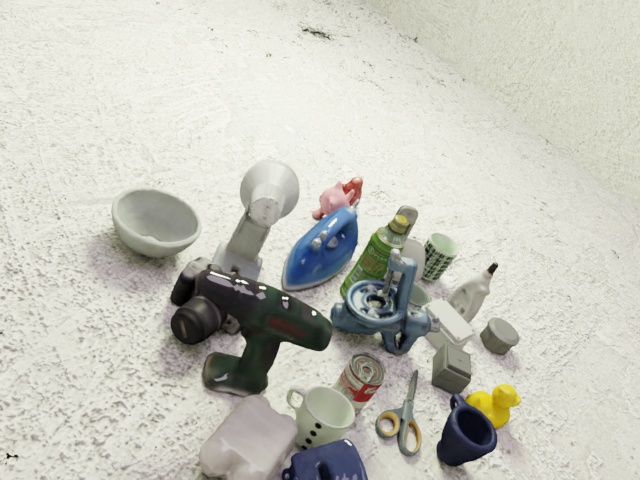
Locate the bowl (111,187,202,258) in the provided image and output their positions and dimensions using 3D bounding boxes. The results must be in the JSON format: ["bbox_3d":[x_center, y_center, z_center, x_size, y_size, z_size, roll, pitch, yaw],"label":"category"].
[{"bbox_3d":[-0.314,-0.021,1.080,0.168,0.074,0.167,20,35,-14],"label":"bowl"}]

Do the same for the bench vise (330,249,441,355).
[{"bbox_3d":[0.149,0.112,1.116,0.208,0.219,0.121,10,38,-27],"label":"bench vise"}]

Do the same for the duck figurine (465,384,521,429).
[{"bbox_3d":[0.342,0.314,1.115,0.105,0.086,0.077,15,36,-20],"label":"duck figurine"}]

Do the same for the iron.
[{"bbox_3d":[0.011,0.004,1.225,0.118,0.141,0.259,35,34,8],"label":"iron"}]

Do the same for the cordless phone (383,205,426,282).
[{"bbox_3d":[0.198,0.008,1.319,0.148,0.185,0.094,9,39,-27],"label":"cordless phone"}]

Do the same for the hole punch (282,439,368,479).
[{"bbox_3d":[0.009,0.352,0.818,0.101,0.091,0.108,6,40,-30],"label":"hole punch"}]

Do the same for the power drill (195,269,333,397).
[{"bbox_3d":[-0.107,0.150,0.890,0.230,0.208,0.075,16,36,-18],"label":"power drill"}]

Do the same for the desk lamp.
[{"bbox_3d":[-0.121,-0.030,1.108,0.118,0.213,0.203,22,34,-10],"label":"desk lamp"}]

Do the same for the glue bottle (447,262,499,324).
[{"bbox_3d":[0.354,0.115,1.304,0.037,0.173,0.078,7,40,-29],"label":"glue bottle"}]

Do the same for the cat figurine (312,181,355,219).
[{"bbox_3d":[0.040,-0.092,1.393,0.067,0.117,0.128,44,37,21],"label":"cat figurine"}]

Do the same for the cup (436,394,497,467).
[{"bbox_3d":[0.240,0.339,1.000,0.092,0.095,0.117,9,39,-27],"label":"cup"}]

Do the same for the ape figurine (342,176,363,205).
[{"bbox_3d":[0.081,-0.128,1.492,0.076,0.092,0.077,-5,47,-40],"label":"ape figurine"}]

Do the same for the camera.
[{"bbox_3d":[-0.198,0.105,0.978,0.143,0.100,0.137,37,35,11],"label":"camera"}]

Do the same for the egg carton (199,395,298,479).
[{"bbox_3d":[-0.100,0.297,0.829,0.107,0.069,0.150,35,34,8],"label":"egg carton"}]
